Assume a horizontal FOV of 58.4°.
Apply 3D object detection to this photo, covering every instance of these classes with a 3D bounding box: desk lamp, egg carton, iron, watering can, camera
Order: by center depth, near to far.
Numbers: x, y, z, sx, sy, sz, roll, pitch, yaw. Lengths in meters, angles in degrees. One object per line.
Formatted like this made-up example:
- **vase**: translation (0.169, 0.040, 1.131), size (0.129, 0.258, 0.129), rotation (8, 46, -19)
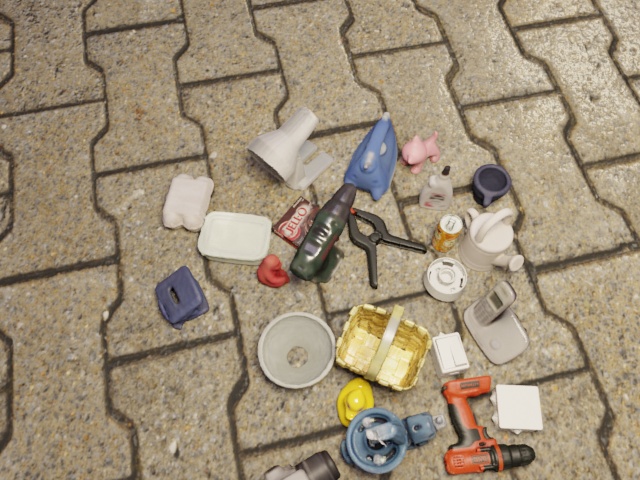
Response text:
- **camera**: translation (-0.022, 0.483, 1.106), size (0.137, 0.101, 0.143), rotation (-29, 68, -14)
- **watering can**: translation (0.391, -0.006, 1.298), size (0.172, 0.194, 0.101), rotation (35, 69, 15)
- **desk lamp**: translation (-0.069, -0.213, 1.382), size (0.117, 0.213, 0.203), rotation (38, 70, 17)
- **egg carton**: translation (-0.322, -0.092, 1.400), size (0.107, 0.069, 0.150), rotation (7, 64, 3)
- **iron**: translation (0.142, -0.235, 1.436), size (0.118, 0.141, 0.258), rotation (16, 65, 7)

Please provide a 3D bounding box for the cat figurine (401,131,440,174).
- **cat figurine**: translation (0.252, -0.228, 1.447), size (0.128, 0.118, 0.067), rotation (-37, 70, -17)

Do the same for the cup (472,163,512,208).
- **cup**: translation (0.410, -0.115, 1.406), size (0.091, 0.095, 0.118), rotation (16, 65, 7)

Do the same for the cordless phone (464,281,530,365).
- **cordless phone**: translation (0.388, 0.172, 1.216), size (0.094, 0.185, 0.147), rotation (-27, 67, -13)

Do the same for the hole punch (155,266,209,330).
- **hole punch**: translation (-0.312, 0.129, 1.281), size (0.101, 0.091, 0.108), rotation (-27, 67, -13)

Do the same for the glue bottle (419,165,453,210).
- **glue bottle**: translation (0.286, -0.128, 1.368), size (0.078, 0.173, 0.037), rotation (5, 64, 2)

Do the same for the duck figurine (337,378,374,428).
- **duck figurine**: translation (0.075, 0.333, 1.189), size (0.077, 0.086, 0.104), rotation (16, 65, 7)

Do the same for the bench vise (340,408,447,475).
- **bench vise**: translation (0.140, 0.361, 1.101), size (0.208, 0.220, 0.121), rotation (-31, 68, -14)

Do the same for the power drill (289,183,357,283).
- **power drill**: translation (0.012, 0.005, 1.280), size (0.075, 0.208, 0.230), rotation (27, 67, 12)

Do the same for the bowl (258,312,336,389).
- **bowl**: translation (-0.048, 0.244, 1.237), size (0.167, 0.075, 0.167), rotation (0, 64, 0)

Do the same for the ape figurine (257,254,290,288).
- **ape figurine**: translation (-0.109, 0.064, 1.314), size (0.076, 0.092, 0.078), rotation (-2, 64, -1)
